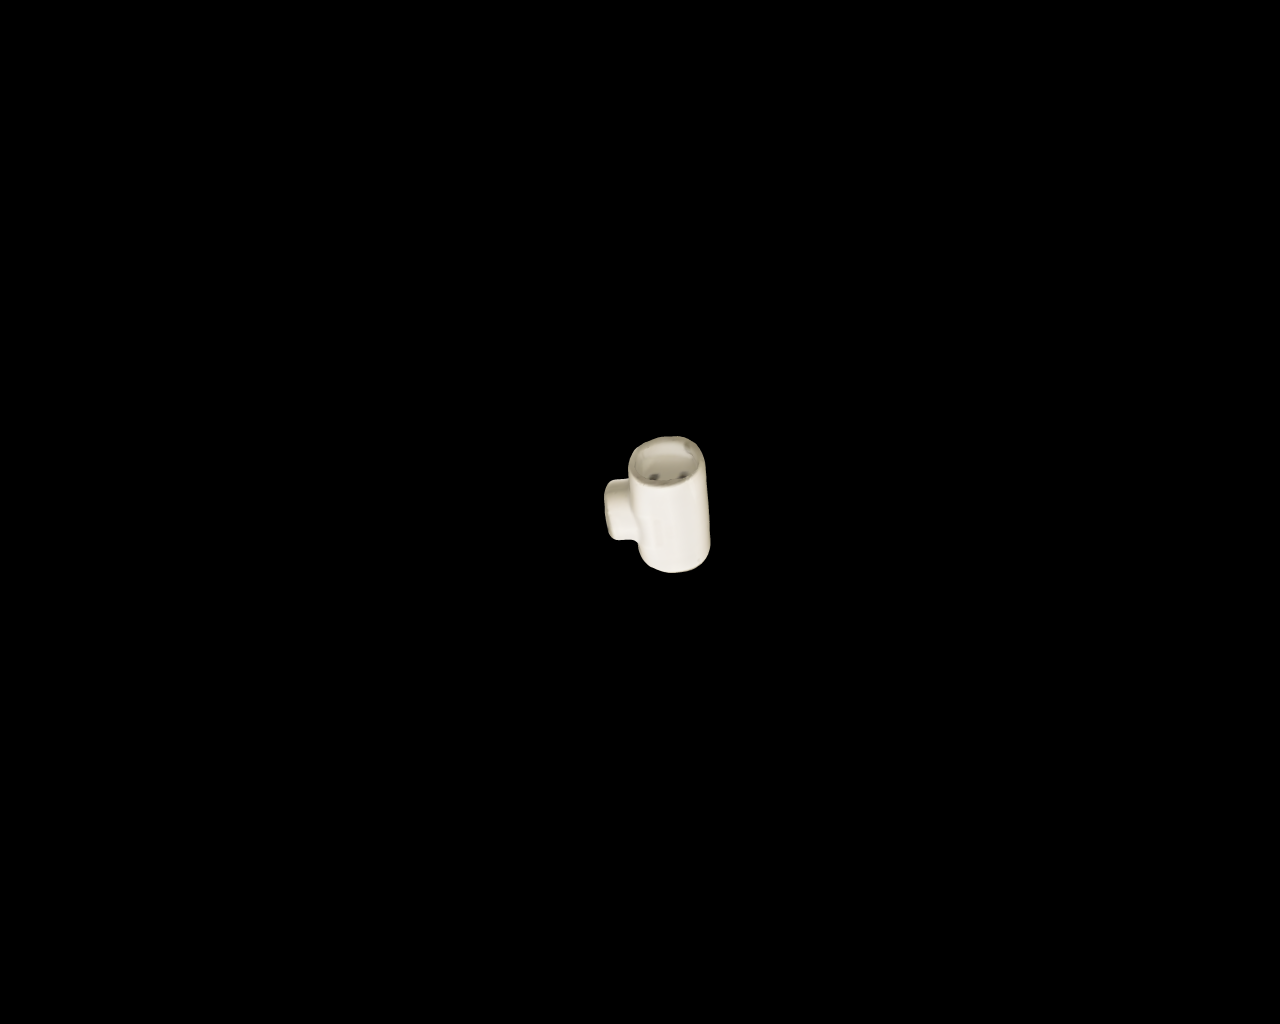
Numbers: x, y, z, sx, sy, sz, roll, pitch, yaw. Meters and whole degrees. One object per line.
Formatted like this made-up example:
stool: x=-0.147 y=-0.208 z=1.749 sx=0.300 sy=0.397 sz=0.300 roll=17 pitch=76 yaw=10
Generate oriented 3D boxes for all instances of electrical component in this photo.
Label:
electrical component: x=0.001 y=-0.003 z=0.650 sx=0.079 sy=0.043 sz=0.077 roll=-4 pitch=-43 yaw=4
